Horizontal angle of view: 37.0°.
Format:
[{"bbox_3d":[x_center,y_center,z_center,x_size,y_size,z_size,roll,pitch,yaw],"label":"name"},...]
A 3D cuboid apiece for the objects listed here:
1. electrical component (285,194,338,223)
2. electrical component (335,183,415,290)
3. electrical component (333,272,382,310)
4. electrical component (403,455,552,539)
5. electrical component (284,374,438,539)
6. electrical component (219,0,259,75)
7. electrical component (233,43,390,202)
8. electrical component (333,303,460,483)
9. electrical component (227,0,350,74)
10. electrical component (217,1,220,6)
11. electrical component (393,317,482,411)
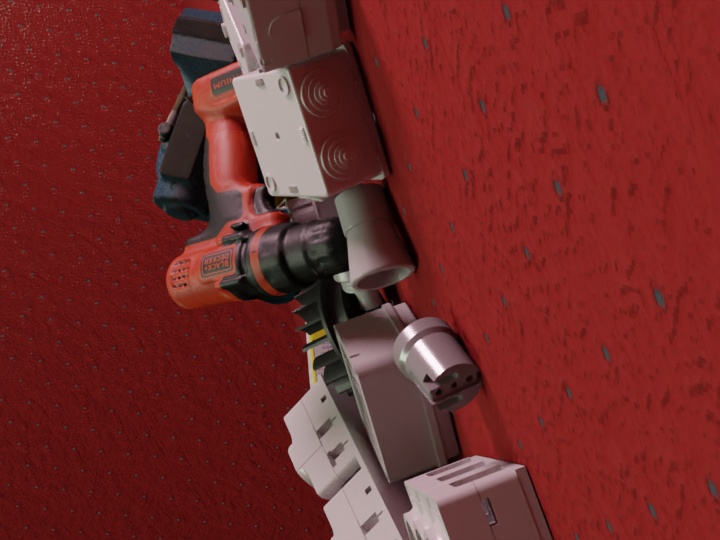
[{"bbox_3d":[-0.036,-0.043,0.861,0.083,0.076,0.047,78,170,-49],"label":"electrical component"},{"bbox_3d":[0.007,-0.024,0.716,0.044,0.044,0.065,91,163,-72],"label":"electrical component"},{"bbox_3d":[0.000,0.000,0.831,0.043,0.043,0.062,-130,21,-72],"label":"electrical component"},{"bbox_3d":[0.070,0.167,0.651,0.150,0.062,0.089,119,131,-81],"label":"electrical component"},{"bbox_3d":[0.018,0.182,0.863,0.105,0.060,0.186,26,-157,-41],"label":"electrical component"},{"bbox_3d":[-0.061,-0.169,0.768,0.061,0.061,0.096,83,166,-60],"label":"electrical component"},{"bbox_3d":[-0.034,-0.093,0.695,0.100,0.048,0.099,8,119,59],"label":"electrical component"},{"bbox_3d":[0.028,0.090,0.801,0.078,0.057,0.113,-121,13,-60],"label":"electrical component"},{"bbox_3d":[-0.049,-0.177,0.643,0.061,0.061,0.096,80,169,-54],"label":"electrical component"},{"bbox_3d":[-0.114,-0.256,1.039,0.081,0.042,0.063,-117,8,-53],"label":"electrical component"},{"bbox_3d":[0.046,0.056,0.635,0.046,0.040,0.040,-128,19,-51],"label":"electrical component"}]
